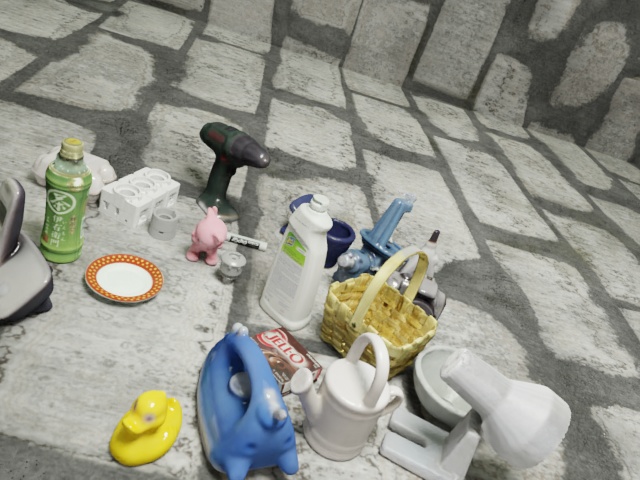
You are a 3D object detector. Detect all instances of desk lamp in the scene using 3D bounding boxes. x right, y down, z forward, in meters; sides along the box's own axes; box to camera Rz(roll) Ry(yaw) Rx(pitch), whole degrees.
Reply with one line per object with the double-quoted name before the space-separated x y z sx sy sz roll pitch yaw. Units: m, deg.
"desk lamp" 0.223 0.268 0.841 0.203 0.213 0.118 26 30 7

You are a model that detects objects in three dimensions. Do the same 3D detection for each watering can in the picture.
"watering can" 0.044 0.220 0.824 0.173 0.194 0.100 -6 40 -39

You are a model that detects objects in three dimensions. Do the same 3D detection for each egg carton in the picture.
"egg carton" -0.503 -0.136 1.174 0.150 0.069 0.107 20 30 -2

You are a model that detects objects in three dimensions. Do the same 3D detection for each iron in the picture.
"iron" -0.106 0.202 0.809 0.119 0.141 0.257 2 35 -30

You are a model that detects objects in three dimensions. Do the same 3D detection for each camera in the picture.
"camera" 0.181 0.130 1.149 0.143 0.101 0.137 23 30 2

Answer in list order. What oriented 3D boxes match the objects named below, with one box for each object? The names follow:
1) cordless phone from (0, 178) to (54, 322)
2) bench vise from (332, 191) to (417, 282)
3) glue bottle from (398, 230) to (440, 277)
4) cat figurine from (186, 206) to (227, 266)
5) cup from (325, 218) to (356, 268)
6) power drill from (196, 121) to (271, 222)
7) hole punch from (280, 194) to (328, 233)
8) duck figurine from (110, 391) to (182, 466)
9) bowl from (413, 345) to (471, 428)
"cordless phone" -0.453 0.014 0.848 0.147 0.185 0.094 39 34 28
"bench vise" 0.129 0.010 1.190 0.121 0.220 0.208 29 31 12
"glue bottle" 0.219 0.051 1.229 0.078 0.173 0.037 15 30 -10
"cat figurine" -0.214 -0.017 1.117 0.067 0.118 0.127 14 31 -12
"cup" 0.011 0.004 1.249 0.117 0.095 0.092 38 34 26
"power drill" -0.198 -0.149 1.249 0.076 0.208 0.229 -9 42 -41
"hole punch" -0.019 -0.044 1.312 0.101 0.091 0.109 32 32 18
"duck figurine" -0.220 0.231 0.746 0.077 0.086 0.105 32 32 19
"bowl" 0.228 0.265 0.988 0.167 0.075 0.167 16 30 -9
